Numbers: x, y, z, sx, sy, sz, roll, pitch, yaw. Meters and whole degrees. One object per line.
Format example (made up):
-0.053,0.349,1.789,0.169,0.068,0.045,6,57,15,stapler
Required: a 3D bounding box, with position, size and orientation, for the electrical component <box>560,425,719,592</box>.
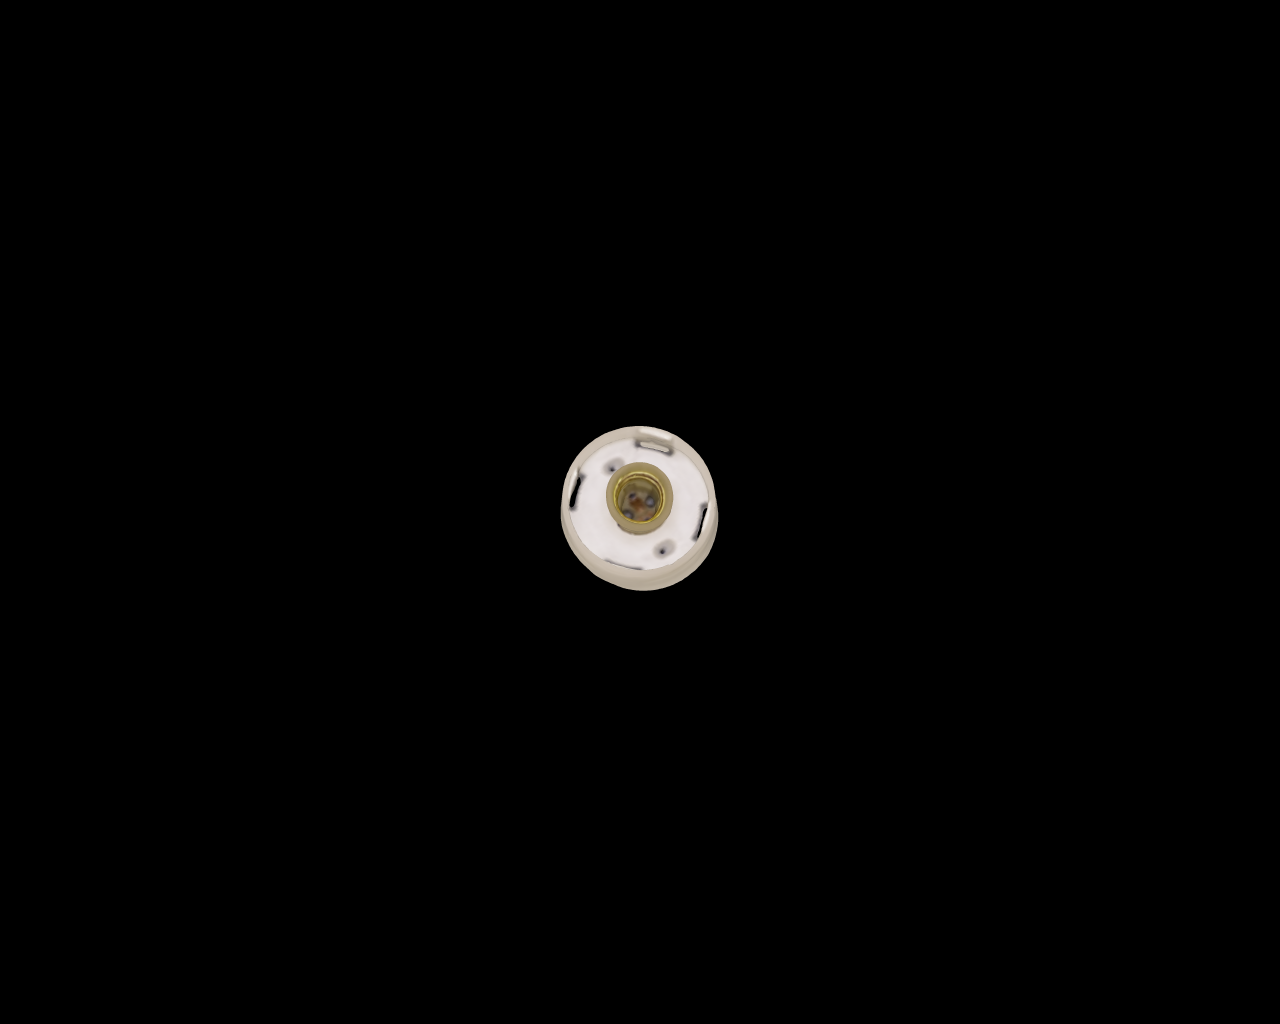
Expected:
0.001,-0.003,0.650,0.099,0.099,0.064,0,-15,0,electrical component
